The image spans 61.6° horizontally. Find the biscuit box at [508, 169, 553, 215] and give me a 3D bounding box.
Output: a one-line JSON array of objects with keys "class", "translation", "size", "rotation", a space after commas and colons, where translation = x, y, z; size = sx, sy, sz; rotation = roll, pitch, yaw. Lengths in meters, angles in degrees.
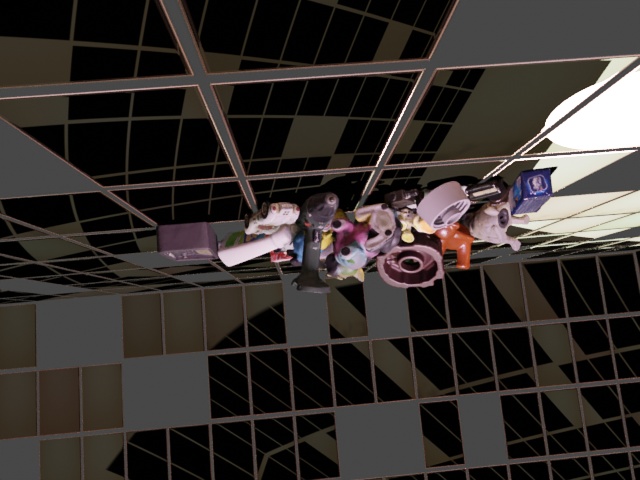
[{"class": "biscuit box", "translation": [0.462, -0.102, 1.186], "size": [0.063, 0.059, 0.202], "rotation": [-6, 172, 11]}]

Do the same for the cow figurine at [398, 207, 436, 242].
[{"class": "cow figurine", "translation": [0.202, -0.048, 1.277], "size": [0.168, 0.098, 0.068], "rotation": [-4, 131, 26]}]

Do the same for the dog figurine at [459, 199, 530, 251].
[{"class": "dog figurine", "translation": [0.425, -0.053, 1.422], "size": [0.191, 0.121, 0.172], "rotation": [11, 153, 50]}]

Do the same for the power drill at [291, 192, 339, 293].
[{"class": "power drill", "translation": [-0.012, 0.005, 1.131], "size": [0.086, 0.207, 0.232], "rotation": [-2, -178, -14]}]

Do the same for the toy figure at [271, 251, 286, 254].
[{"class": "toy figure", "translation": [-0.124, 0.004, 1.540], "size": [0.154, 0.064, 0.057], "rotation": [6, 131, -34]}]

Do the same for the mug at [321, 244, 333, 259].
[{"class": "mug", "translation": [-0.003, -0.004, 1.404], "size": [0.081, 0.107, 0.109], "rotation": [-6, 176, 22]}]

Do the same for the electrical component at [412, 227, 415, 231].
[{"class": "electrical component", "translation": [0.255, -0.038, 1.503], "size": [0.115, 0.058, 0.134], "rotation": [-7, 171, 24]}]

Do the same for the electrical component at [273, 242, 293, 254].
[{"class": "electrical component", "translation": [-0.083, -0.014, 1.462], "size": [0.075, 0.048, 0.119], "rotation": [-3, 142, -27]}]

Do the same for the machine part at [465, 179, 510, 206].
[{"class": "machine part", "translation": [0.376, -0.107, 1.185], "size": [0.084, 0.039, 0.139], "rotation": [-21, 162, 35]}]

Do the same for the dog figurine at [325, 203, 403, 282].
[{"class": "dog figurine", "translation": [0.099, 0.019, 1.247], "size": [0.192, 0.108, 0.219], "rotation": [-21, 156, -1]}]

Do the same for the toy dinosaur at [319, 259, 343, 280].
[{"class": "toy dinosaur", "translation": [0.023, 0.023, 1.610], "size": [0.192, 0.131, 0.404], "rotation": [-8, 165, 13]}]

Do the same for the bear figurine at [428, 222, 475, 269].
[{"class": "bear figurine", "translation": [0.323, -0.001, 1.383], "size": [0.120, 0.131, 0.195], "rotation": [14, -177, 29]}]

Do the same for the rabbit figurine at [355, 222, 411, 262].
[{"class": "rabbit figurine", "translation": [0.179, -0.006, 1.419], "size": [0.170, 0.121, 0.159], "rotation": [23, 125, -15]}]

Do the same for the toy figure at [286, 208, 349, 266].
[{"class": "toy figure", "translation": [-0.005, -0.010, 1.302], "size": [0.180, 0.082, 0.089], "rotation": [-49, 160, 30]}]

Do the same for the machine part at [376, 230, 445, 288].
[{"class": "machine part", "translation": [0.226, 0.050, 1.340], "size": [0.179, 0.056, 0.179], "rotation": [6, 137, 5]}]

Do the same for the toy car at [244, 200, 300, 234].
[{"class": "toy car", "translation": [-0.113, -0.048, 1.210], "size": [0.073, 0.056, 0.202], "rotation": [0, 171, -28]}]

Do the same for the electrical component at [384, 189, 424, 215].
[{"class": "electrical component", "translation": [0.189, -0.083, 1.195], "size": [0.102, 0.045, 0.078], "rotation": [-12, 171, 37]}]

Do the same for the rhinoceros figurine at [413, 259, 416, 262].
[{"class": "rhinoceros figurine", "translation": [0.295, 0.005, 1.659], "size": [0.073, 0.112, 0.190], "rotation": [-37, 147, 15]}]

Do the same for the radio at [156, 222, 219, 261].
[{"class": "radio", "translation": [-0.340, 0.009, 1.397], "size": [0.131, 0.073, 0.229], "rotation": [-5, 171, -6]}]
